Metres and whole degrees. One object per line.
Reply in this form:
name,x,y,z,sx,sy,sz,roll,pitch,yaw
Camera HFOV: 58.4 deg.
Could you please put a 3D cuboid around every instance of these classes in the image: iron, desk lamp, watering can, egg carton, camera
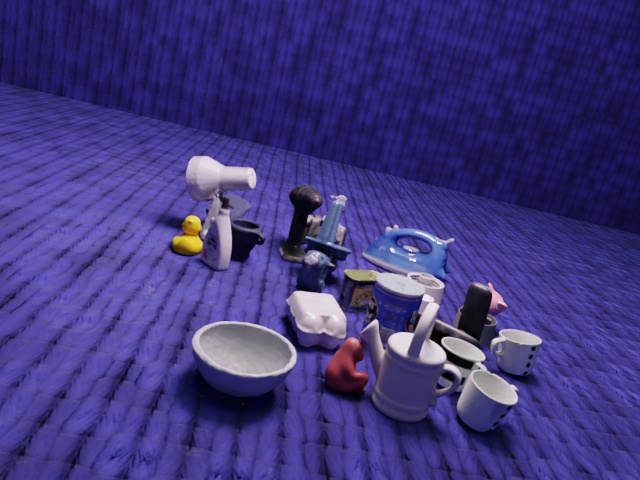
iron,0.255,0.027,1.649,0.257,0.141,0.119,19,18,15
desk lamp,-0.258,-0.105,1.521,0.203,0.213,0.118,17,17,10
watering can,0.150,0.192,0.952,0.173,0.194,0.101,14,17,-1
egg carton,-0.008,0.157,1.145,0.107,0.069,0.150,8,18,-19
camera,-0.003,-0.021,1.657,0.143,0.101,0.137,18,17,10

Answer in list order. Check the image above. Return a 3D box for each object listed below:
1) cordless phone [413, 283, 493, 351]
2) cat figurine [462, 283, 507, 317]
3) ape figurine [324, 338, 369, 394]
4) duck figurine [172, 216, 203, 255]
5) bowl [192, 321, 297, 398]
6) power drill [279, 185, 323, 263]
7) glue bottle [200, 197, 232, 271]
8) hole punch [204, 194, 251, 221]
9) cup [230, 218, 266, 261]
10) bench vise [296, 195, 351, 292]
cordless phone,0.272,0.159,1.171,0.147,0.185,0.094,23,19,27
cat figurine,0.402,0.156,1.401,0.067,0.118,0.127,11,17,-11
ape figurine,0.050,0.212,0.982,0.076,0.092,0.077,9,18,-17
duck figurine,-0.320,-0.016,1.409,0.077,0.086,0.104,14,17,-3
bowl,-0.125,0.199,0.909,0.167,0.075,0.167,13,17,-4
power drill,-0.048,-0.050,1.529,0.076,0.208,0.229,9,18,-16
glue bottle,-0.234,-0.019,1.341,0.077,0.173,0.037,26,21,33
hole punch,-0.263,-0.077,1.638,0.108,0.091,0.101,23,19,26
cup,-0.185,0.007,1.431,0.117,0.095,0.092,26,20,33
bench vise,0.024,0.008,1.387,0.121,0.220,0.207,13,17,-4
